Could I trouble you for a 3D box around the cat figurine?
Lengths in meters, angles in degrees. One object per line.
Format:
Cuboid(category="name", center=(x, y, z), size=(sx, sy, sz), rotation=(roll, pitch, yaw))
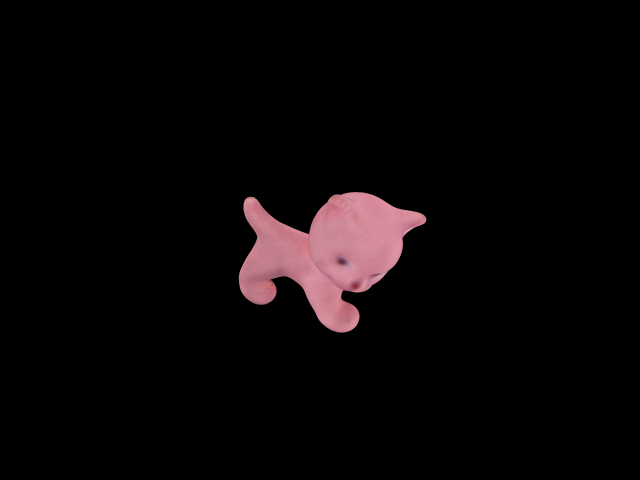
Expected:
Cuboid(category="cat figurine", center=(0.004, 0.001, 0.400), size=(0.127, 0.118, 0.067), rotation=(16, 51, 13))
